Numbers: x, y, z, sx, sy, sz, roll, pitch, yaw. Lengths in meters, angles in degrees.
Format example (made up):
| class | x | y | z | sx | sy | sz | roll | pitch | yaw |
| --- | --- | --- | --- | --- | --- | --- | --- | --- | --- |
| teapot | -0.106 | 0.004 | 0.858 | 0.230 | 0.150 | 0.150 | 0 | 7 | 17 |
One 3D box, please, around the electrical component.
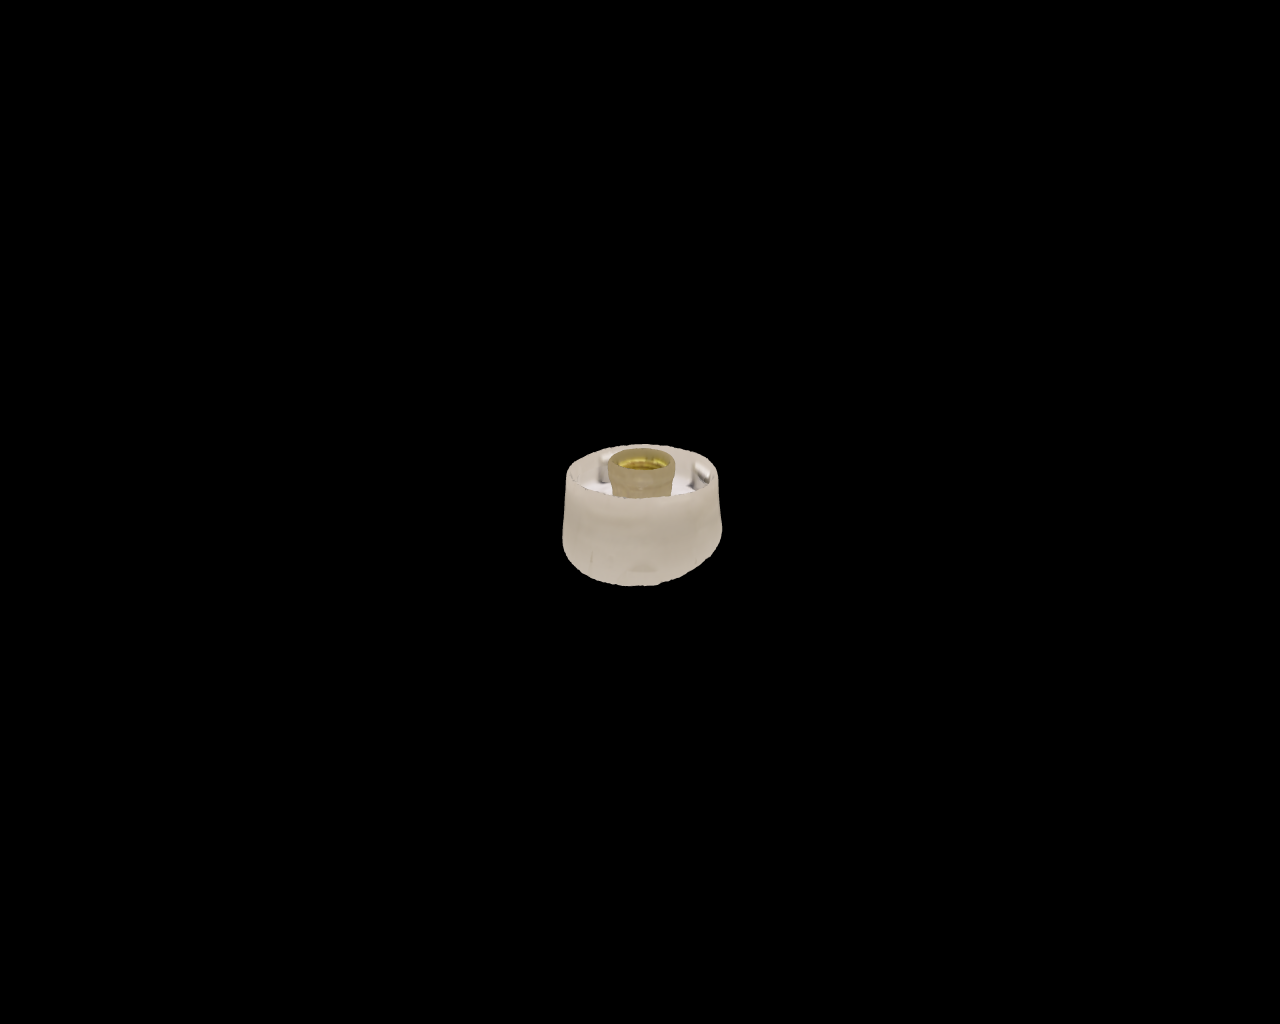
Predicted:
| class | x | y | z | sx | sy | sz | roll | pitch | yaw |
| --- | --- | --- | --- | --- | --- | --- | --- | --- | --- |
| electrical component | 0.001 | -0.003 | 0.650 | 0.099 | 0.064 | 0.099 | 0 | 23 | 0 |
